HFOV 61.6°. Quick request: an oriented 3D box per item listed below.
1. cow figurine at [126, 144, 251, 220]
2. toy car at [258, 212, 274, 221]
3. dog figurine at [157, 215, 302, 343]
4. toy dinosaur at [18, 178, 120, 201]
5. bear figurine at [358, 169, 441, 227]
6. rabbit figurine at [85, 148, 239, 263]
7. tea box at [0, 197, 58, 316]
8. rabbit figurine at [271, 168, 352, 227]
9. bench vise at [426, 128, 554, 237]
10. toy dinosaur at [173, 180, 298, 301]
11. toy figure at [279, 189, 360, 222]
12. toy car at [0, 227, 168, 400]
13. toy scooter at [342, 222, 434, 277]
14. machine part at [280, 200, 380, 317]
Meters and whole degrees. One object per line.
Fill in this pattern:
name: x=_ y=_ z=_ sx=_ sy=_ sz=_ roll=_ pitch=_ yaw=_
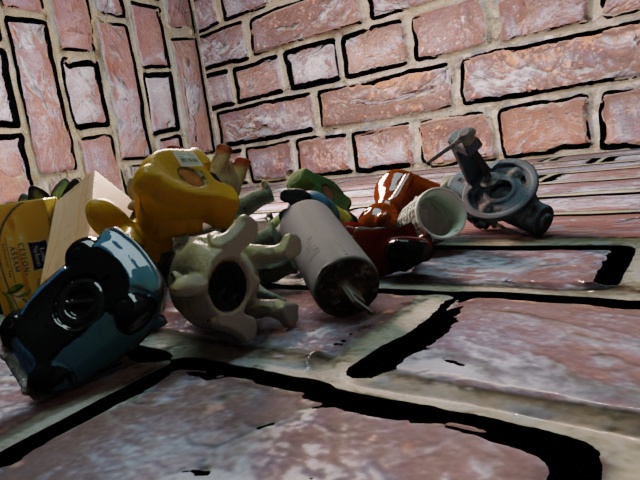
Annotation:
cow figurine: x=-0.209 y=-0.074 z=0.811 sx=0.195 sy=0.127 sz=0.085 roll=3 pitch=-18 yaw=25
toy car: x=-0.142 y=-0.024 z=1.201 sx=0.074 sy=0.056 sz=0.202 roll=-14 pitch=8 yaw=3
dog figurine: x=-0.137 y=0.040 z=0.581 sx=0.191 sy=0.121 sz=0.172 roll=1 pitch=-13 yaw=34
toy dinosaur: x=-0.508 y=-0.030 z=1.122 sx=0.471 sy=0.198 sz=0.105 roll=-14 pitch=14 yaw=-22
bear figurine: x=0.140 y=-0.043 z=0.965 sx=0.132 sy=0.120 sz=0.196 roll=31 pitch=39 yaw=-8
rabbit figurine: x=-0.208 y=-0.020 z=0.692 sx=0.173 sy=0.122 sz=0.162 roll=-50 pitch=-14 yaw=33
tea box: x=-0.451 y=0.023 z=0.837 sx=0.098 sy=0.169 sz=0.068 roll=-11 pitch=7 yaw=-6
rabbit figurine: x=-0.031 y=-0.055 z=1.093 sx=0.170 sy=0.121 sz=0.159 roll=-33 pitch=-20 yaw=37
bench vise: x=0.262 y=-0.101 z=0.869 sx=0.129 sy=0.240 sz=0.224 roll=-41 pitch=40 yaw=4
toy dinosaur: x=-0.140 y=0.020 z=0.796 sx=0.192 sy=0.131 sz=0.405 roll=-25 pitch=17 yaw=4
toy figure: x=0.003 y=-0.026 z=0.844 sx=0.089 sy=0.082 sz=0.180 roll=20 pitch=-7 yaw=27
toy car: x=-0.211 y=0.077 z=0.514 sx=0.161 sy=0.109 sz=0.102 roll=-47 pitch=-24 yaw=-7
toy scooter: x=0.086 y=0.009 z=0.761 sx=0.184 sy=0.075 sz=0.135 roll=1 pitch=10 yaw=36
machine part: x=0.006 y=0.016 z=0.639 sx=0.079 sy=0.079 sz=0.243 roll=-10 pitch=28 yaw=-12
